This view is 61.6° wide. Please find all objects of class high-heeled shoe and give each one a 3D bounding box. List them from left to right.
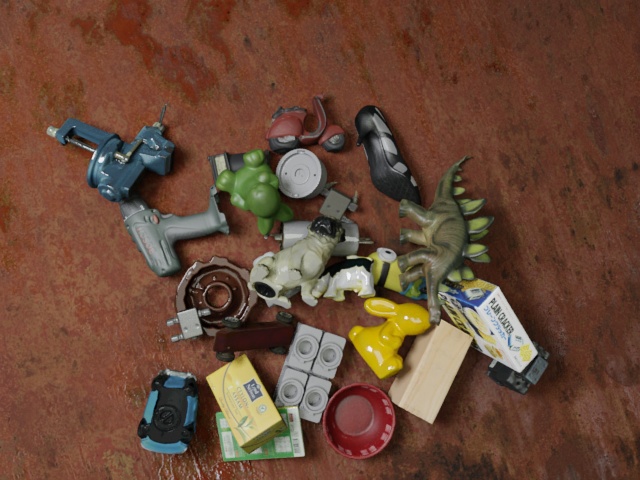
[{"bbox_3d":[0.165,-0.196,1.251,0.248,0.086,0.145,45,46,-22],"label":"high-heeled shoe"}]

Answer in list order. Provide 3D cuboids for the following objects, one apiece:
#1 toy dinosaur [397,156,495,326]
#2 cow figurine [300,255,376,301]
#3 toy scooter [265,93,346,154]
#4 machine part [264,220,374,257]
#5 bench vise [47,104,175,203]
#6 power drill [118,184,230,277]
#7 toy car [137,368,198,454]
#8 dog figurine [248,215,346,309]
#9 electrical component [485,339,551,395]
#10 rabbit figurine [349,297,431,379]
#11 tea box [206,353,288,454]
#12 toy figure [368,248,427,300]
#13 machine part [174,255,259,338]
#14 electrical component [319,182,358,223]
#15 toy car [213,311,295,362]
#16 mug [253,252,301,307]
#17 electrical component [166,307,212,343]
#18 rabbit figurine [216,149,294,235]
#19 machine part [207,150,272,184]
[{"bbox_3d":[0.268,-0.024,1.158,0.199,0.104,0.471,2,52,10],"label":"toy dinosaur"},{"bbox_3d":[0.037,0.083,1.172,0.167,0.068,0.098,-5,77,17],"label":"cow figurine"},{"bbox_3d":[-0.034,-0.263,1.205,0.184,0.075,0.135,-3,86,-13],"label":"toy scooter"},{"bbox_3d":[-0.002,-0.004,1.187,0.243,0.079,0.079,2,85,-8],"label":"machine part"},{"bbox_3d":[-0.430,-0.192,1.102,0.241,0.129,0.223,24,65,-3],"label":"bench vise"},{"bbox_3d":[-0.307,-0.051,1.138,0.207,0.086,0.232,-19,80,-15],"label":"power drill"},{"bbox_3d":[-0.302,0.342,1.093,0.109,0.103,0.161,8,81,-8],"label":"toy car"},{"bbox_3d":[-0.048,0.032,1.104,0.173,0.121,0.190,4,45,23],"label":"dog figurine"},{"bbox_3d":[0.449,0.281,1.209,0.058,0.134,0.115,37,81,-7],"label":"electrical component"},{"bbox_3d":[0.160,0.197,1.178,0.173,0.121,0.162,-38,69,9],"label":"rabbit figurine"},{"bbox_3d":[-0.150,0.331,1.096,0.098,0.068,0.170,-32,54,-11],"label":"tea box"},{"bbox_3d":[0.185,0.084,1.209,0.180,0.082,0.089,30,79,-8],"label":"toy figure"},{"bbox_3d":[-0.220,0.120,1.150,0.179,0.056,0.179,0,87,-9],"label":"machine part"},{"bbox_3d":[0.041,-0.086,1.220,0.102,0.045,0.078,22,110,-4],"label":"electrical component"},{"bbox_3d":[-0.137,0.198,1.120,0.202,0.053,0.089,1,107,-41],"label":"toy car"},{"bbox_3d":[-0.090,0.075,1.164,0.109,0.081,0.107,-32,83,-3],"label":"mug"},{"bbox_3d":[-0.265,0.173,1.103,0.094,0.021,0.063,-17,90,-7],"label":"electrical component"},{"bbox_3d":[-0.129,-0.086,1.110,0.121,0.170,0.158,-30,118,-4],"label":"rabbit figurine"},{"bbox_3d":[-0.174,-0.167,1.193,0.139,0.039,0.084,-16,80,-9],"label":"machine part"}]
